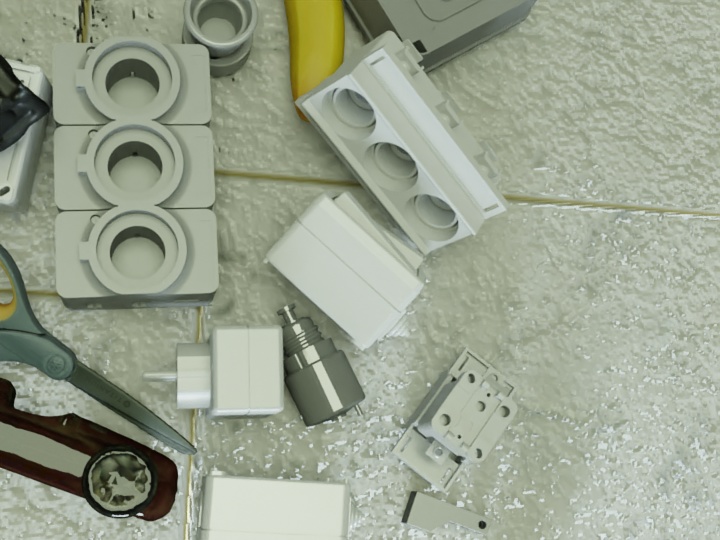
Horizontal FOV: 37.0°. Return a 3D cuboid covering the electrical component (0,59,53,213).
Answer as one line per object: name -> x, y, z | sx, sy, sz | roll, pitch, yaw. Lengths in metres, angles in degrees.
electrical component -> -0.221, -0.073, 0.627 | 0.062, 0.061, 0.096 | 12, 84, -7

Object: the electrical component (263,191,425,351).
electrical component -> 0.000, 0.000, 0.644 | 0.096, 0.061, 0.061 | 42, 97, -1

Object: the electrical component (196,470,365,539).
electrical component -> -0.045, 0.149, 0.616 | 0.096, 0.062, 0.061 | 5, 78, -10

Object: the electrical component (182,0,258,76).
electrical component -> -0.088, -0.149, 0.666 | 0.045, 0.055, 0.045 | 2, 79, -10

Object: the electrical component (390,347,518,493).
electrical component -> 0.061, 0.089, 0.647 | 0.042, 0.064, 0.081 | 37, 75, -1

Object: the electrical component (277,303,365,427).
electrical component -> -0.028, 0.058, 0.648 | 0.040, 0.040, 0.078 | -25, 85, -15

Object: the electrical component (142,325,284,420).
electrical component -> -0.086, 0.060, 0.613 | 0.076, 0.083, 0.047 | 0, 80, -11

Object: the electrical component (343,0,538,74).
electrical component -> 0.054, -0.181, 0.700 | 0.113, 0.057, 0.078 | -30, 87, -15

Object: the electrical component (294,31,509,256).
electrical component -> 0.030, -0.079, 0.656 | 0.121, 0.079, 0.063 | 50, 46, -17

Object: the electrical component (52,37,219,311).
electrical component -> -0.133, -0.055, 0.637 | 0.089, 0.062, 0.150 | -2, 80, -11
